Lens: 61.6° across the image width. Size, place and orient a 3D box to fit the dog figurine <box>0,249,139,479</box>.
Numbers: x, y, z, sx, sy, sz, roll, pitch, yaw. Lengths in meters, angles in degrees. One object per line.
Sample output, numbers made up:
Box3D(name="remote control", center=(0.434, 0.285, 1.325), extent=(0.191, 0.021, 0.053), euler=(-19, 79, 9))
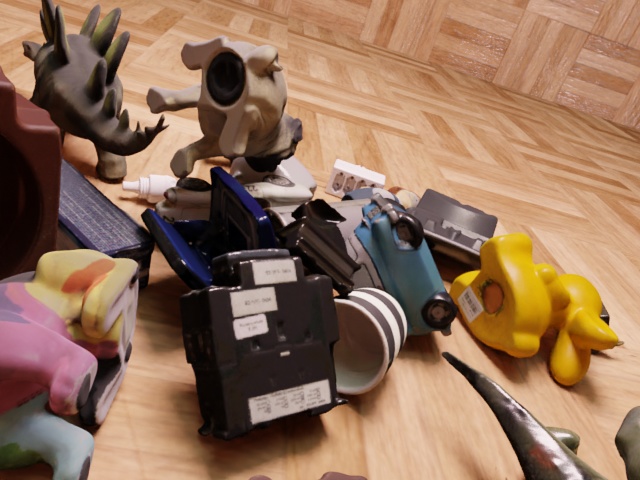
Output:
Box3D(name="dog figurine", center=(-0.239, 0.068, 0.328), extent=(0.219, 0.108, 0.192), euler=(11, 32, -10))

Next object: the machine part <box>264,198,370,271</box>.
Box3D(name="machine part", center=(0.004, -0.006, 0.642), extent=(0.243, 0.079, 0.079), euler=(-10, 40, -43))

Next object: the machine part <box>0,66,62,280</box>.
Box3D(name="machine part", center=(-0.291, -0.027, 0.360), extent=(0.087, 0.200, 0.201), euler=(35, 32, 31))

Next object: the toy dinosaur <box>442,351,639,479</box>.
Box3D(name="toy dinosaur", center=(0.250, 0.224, 0.360), extent=(0.405, 0.131, 0.192), euler=(21, 27, 16))

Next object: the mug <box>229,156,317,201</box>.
Box3D(name="mug", center=(-0.064, -0.080, 0.731), extent=(0.107, 0.080, 0.109), euler=(34, 38, 11))

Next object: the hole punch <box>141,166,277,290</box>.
Box3D(name="hole punch", center=(-0.089, 0.007, 0.503), extent=(0.092, 0.115, 0.142), euler=(-40, 49, -10))

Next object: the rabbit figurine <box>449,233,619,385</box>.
Box3D(name="rabbit figurine", center=(0.266, 0.074, 0.620), extent=(0.173, 0.121, 0.162), euler=(3, 37, -30))

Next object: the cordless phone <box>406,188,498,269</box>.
Box3D(name="cordless phone", center=(0.158, 0.027, 0.700), extent=(0.147, 0.088, 0.184), euler=(24, 40, 5))

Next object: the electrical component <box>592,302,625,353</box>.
Box3D(name="electrical component", center=(0.345, 0.105, 0.700), extent=(0.078, 0.045, 0.102), euler=(-8, 25, 8))

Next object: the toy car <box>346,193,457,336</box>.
Box3D(name="toy car", center=(0.070, 0.039, 0.565), extent=(0.103, 0.161, 0.109), euler=(-27, 23, 1))

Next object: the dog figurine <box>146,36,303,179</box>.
Box3D(name="dog figurine", center=(-0.061, -0.142, 0.585), extent=(0.172, 0.121, 0.190), euler=(-13, 0, 37))

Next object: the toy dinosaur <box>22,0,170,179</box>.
Box3D(name="toy dinosaur", center=(-0.282, -0.173, 0.630), extent=(0.105, 0.198, 0.472), euler=(-11, 39, -39))

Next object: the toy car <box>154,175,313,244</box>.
Box3D(name="toy car", center=(-0.096, -0.033, 0.627), extent=(0.201, 0.073, 0.056), euler=(-8, 38, -42))

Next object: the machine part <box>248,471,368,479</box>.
Box3D(name="machine part", center=(0.007, 0.209, 0.285), extent=(0.179, 0.056, 0.179), euler=(16, 29, -9))

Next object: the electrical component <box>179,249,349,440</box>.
Box3D(name="electrical component", center=(-0.043, 0.074, 0.419), extent=(0.115, 0.058, 0.134), euler=(0, 78, -38))

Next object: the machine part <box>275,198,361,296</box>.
Box3D(name="machine part", center=(-0.001, -0.002, 0.510), extent=(0.084, 0.039, 0.139), euler=(35, 18, -13))

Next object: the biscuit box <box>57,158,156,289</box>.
Box3D(name="biscuit box", center=(-0.247, -0.022, 0.529), extent=(0.203, 0.059, 0.063), euler=(37, 34, 28))

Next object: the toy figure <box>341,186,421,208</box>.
Box3D(name="toy figure", center=(0.103, -0.049, 0.802), extent=(0.154, 0.064, 0.058), euler=(-5, 2, -34))
